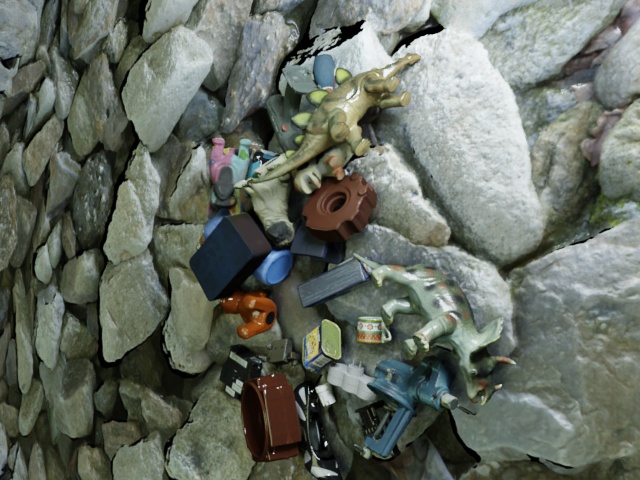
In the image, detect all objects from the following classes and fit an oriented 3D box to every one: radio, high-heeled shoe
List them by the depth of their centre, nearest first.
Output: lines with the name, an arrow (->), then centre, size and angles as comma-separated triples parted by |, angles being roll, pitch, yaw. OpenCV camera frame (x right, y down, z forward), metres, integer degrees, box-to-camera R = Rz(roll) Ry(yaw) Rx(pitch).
high-heeled shoe -> 0.006, 0.459, 1.282 | 0.249, 0.086, 0.145 | 41, 108, 34
radio -> -0.230, 0.042, 1.346 | 0.229, 0.073, 0.131 | -44, 72, 36

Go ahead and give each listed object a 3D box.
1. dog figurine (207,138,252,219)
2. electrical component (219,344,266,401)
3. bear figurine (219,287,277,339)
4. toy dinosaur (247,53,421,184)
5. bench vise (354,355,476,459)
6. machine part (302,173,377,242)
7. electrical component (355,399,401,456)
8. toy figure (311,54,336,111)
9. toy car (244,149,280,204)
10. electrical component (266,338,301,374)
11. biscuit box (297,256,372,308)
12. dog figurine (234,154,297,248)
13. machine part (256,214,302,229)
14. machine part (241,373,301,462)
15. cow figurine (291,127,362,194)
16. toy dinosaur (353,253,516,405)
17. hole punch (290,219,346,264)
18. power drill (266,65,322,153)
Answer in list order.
dog figurine -> -0.247, -0.154, 1.441 | 0.191, 0.108, 0.219 | 127, 149, -77
electrical component -> -0.216, 0.370, 1.481 | 0.115, 0.058, 0.134 | 25, 104, 39
bear figurine -> -0.215, 0.176, 1.445 | 0.196, 0.132, 0.120 | 21, 100, 32
toy dinosaur -> 0.035, -0.264, 1.192 | 0.471, 0.105, 0.199 | -42, 42, -2
bench vise -> 0.169, 0.347, 1.100 | 0.224, 0.128, 0.240 | 18, 66, 46
machine part -> 0.042, -0.077, 1.243 | 0.179, 0.056, 0.179 | -20, 48, 23
electrical component -> 0.133, 0.418, 1.185 | 0.048, 0.075, 0.119 | -34, 71, 33
toy figure -> 0.016, -0.376, 1.324 | 0.064, 0.058, 0.154 | -5, 90, 47
toy car -> -0.150, -0.153, 1.424 | 0.103, 0.109, 0.161 | 151, 120, -61
electrical component -> -0.097, 0.301, 1.398 | 0.102, 0.045, 0.078 | -24, 45, 33
biscuit box -> 0.036, 0.102, 1.284 | 0.203, 0.059, 0.063 | -28, 72, 35
dog figurine -> -0.095, -0.097, 1.330 | 0.172, 0.190, 0.121 | -37, 16, -7
machine part -> -0.102, -0.047, 1.401 | 0.139, 0.084, 0.039 | 20, 78, 26
machine part -> -0.130, 0.443, 1.340 | 0.201, 0.087, 0.201 | -38, 58, 56
cow figurine -> 0.008, -0.189, 1.265 | 0.127, 0.085, 0.195 | 24, 70, 45
toy dinosaur -> 0.229, 0.128, 1.085 | 0.131, 0.192, 0.405 | 92, 157, -47
hole punch -> -0.003, -0.004, 1.305 | 0.142, 0.092, 0.115 | 5, 88, 43
power drill -> -0.059, -0.310, 1.339 | 0.207, 0.086, 0.232 | 106, 144, -53
